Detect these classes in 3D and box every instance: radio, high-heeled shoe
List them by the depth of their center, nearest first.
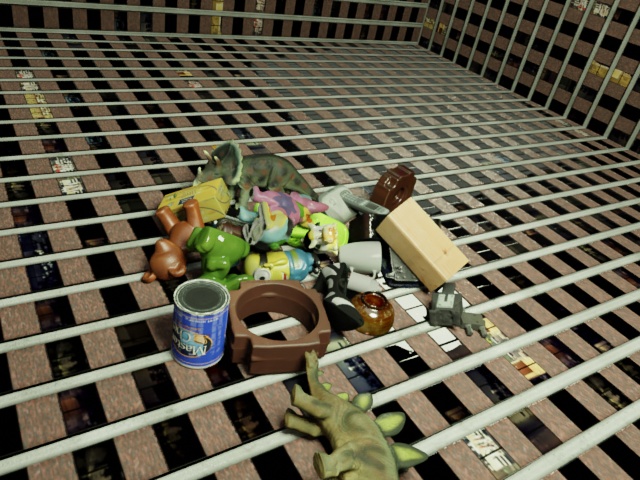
[{"bbox_3d":[0.062,0.119,1.201,0.145,0.086,0.249,-32,29,-23],"label":"high-heeled shoe"},{"bbox_3d":[0.202,-0.021,1.437,0.230,0.131,0.073,2,79,-14],"label":"radio"}]

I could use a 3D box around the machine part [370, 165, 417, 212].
[{"bbox_3d":[0.217,-0.136,1.590,0.056,0.179,0.179,35,39,28],"label":"machine part"}]

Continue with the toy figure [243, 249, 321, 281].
[{"bbox_3d":[-0.092,0.063,1.272,0.180,0.082,0.089,-10,28,-24],"label":"toy figure"}]

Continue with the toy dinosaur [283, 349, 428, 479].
[{"bbox_3d":[0.072,0.360,0.862,0.198,0.105,0.472,0,40,-24],"label":"toy dinosaur"}]

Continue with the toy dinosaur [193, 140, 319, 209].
[{"bbox_3d":[-0.155,-0.179,1.512,0.405,0.192,0.131,-1,37,-17],"label":"toy dinosaur"}]

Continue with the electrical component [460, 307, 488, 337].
[{"bbox_3d":[0.361,0.192,1.275,0.063,0.021,0.094,7,33,-8],"label":"electrical component"}]

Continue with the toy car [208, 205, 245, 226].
[{"bbox_3d":[-0.213,-0.052,1.427,0.202,0.056,0.073,17,27,5],"label":"toy car"}]

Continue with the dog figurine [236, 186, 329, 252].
[{"bbox_3d":[-0.075,-0.050,1.289,0.219,0.108,0.192,5,42,-36],"label":"dog figurine"}]

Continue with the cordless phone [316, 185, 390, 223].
[{"bbox_3d":[0.090,-0.080,1.513,0.184,0.088,0.146,22,33,28],"label":"cordless phone"}]

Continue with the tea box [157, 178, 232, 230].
[{"bbox_3d":[-0.320,-0.087,1.366,0.170,0.068,0.098,-15,32,11],"label":"tea box"}]

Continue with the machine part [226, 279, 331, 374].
[{"bbox_3d":[-0.091,0.174,1.100,0.201,0.087,0.201,-1,35,-17],"label":"machine part"}]

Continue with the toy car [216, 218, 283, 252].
[{"bbox_3d":[-0.163,0.000,1.312,0.202,0.053,0.089,20,21,-39],"label":"toy car"}]

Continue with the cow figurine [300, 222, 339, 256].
[{"bbox_3d":[-0.003,-0.006,1.294,0.098,0.068,0.167,0,-11,4],"label":"cow figurine"}]

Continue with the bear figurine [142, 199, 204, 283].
[{"bbox_3d":[-0.344,0.005,1.242,0.120,0.131,0.196,-11,23,20],"label":"bear figurine"}]

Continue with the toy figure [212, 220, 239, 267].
[{"bbox_3d":[-0.241,0.006,1.323,0.058,0.064,0.155,-19,42,-15],"label":"toy figure"}]

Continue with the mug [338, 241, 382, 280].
[{"bbox_3d":[0.099,0.055,1.358,0.107,0.080,0.109,2,64,2],"label":"mug"}]

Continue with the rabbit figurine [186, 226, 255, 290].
[{"bbox_3d":[-0.231,0.070,1.179,0.159,0.170,0.121,24,-12,-36],"label":"rabbit figurine"}]

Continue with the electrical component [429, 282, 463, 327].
[{"bbox_3d":[0.300,0.152,1.274,0.075,0.047,0.119,-2,28,17],"label":"electrical component"}]

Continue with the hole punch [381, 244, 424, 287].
[{"bbox_3d":[0.216,0.069,1.373,0.142,0.092,0.116,4,63,-18],"label":"hole punch"}]
